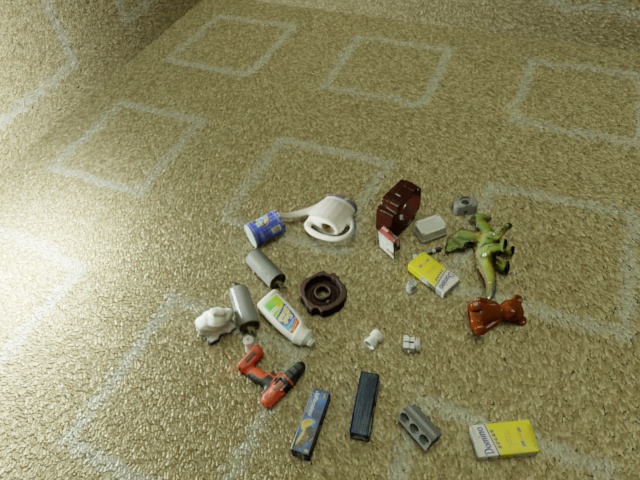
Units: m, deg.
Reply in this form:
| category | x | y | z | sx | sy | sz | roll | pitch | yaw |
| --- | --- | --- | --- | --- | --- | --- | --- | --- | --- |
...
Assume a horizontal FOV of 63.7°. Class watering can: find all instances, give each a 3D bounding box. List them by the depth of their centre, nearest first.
| category | x | y | z | sx | sy | sz | roll | pitch | yaw |
| --- | --- | --- | --- | --- | --- | --- | --- | --- | --- |
| watering can | 0.006 | -0.107 | 2.125 | 0.350 | 0.101 | 0.228 | 22 | 55 | 25 |

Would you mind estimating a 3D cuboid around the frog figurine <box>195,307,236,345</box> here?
| category | x | y | z | sx | sy | sz | roll | pitch | yaw |
| --- | --- | --- | --- | --- | --- | --- | --- | --- | --- |
| frog figurine | -0.371 | 0.275 | 1.805 | 0.138 | 0.155 | 0.125 | -16 | 48 | -7 |

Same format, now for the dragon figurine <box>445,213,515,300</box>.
| category | x | y | z | sx | sy | sz | roll | pitch | yaw |
| --- | --- | --- | --- | --- | --- | --- | --- | --- | --- |
| dragon figurine | 0.596 | 0.039 | 1.959 | 0.243 | 0.119 | 0.418 | 7 | 49 | 34 |
